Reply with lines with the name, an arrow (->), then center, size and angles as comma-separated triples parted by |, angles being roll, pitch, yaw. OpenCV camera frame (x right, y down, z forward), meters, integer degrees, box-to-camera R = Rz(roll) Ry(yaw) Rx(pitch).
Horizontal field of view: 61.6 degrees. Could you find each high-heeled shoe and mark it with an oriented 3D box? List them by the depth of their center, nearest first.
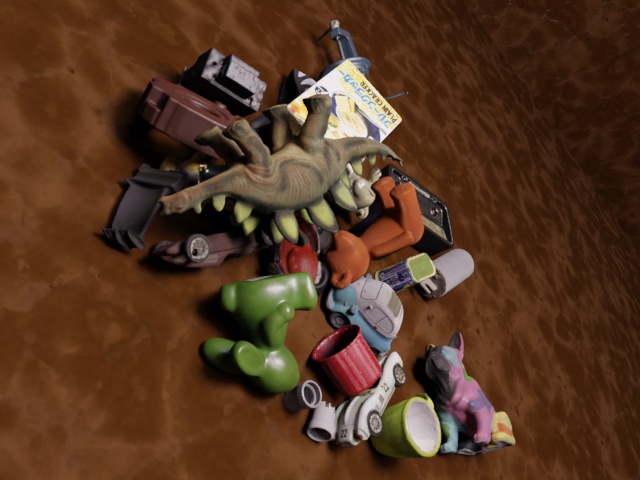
high-heeled shoe -> -0.077, -0.277, 1.052 | 0.249, 0.086, 0.145 | -22, 77, -53

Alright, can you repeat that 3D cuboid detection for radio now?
radio -> 0.209, -0.067, 1.233 | 0.229, 0.073, 0.131 | 31, 46, -33

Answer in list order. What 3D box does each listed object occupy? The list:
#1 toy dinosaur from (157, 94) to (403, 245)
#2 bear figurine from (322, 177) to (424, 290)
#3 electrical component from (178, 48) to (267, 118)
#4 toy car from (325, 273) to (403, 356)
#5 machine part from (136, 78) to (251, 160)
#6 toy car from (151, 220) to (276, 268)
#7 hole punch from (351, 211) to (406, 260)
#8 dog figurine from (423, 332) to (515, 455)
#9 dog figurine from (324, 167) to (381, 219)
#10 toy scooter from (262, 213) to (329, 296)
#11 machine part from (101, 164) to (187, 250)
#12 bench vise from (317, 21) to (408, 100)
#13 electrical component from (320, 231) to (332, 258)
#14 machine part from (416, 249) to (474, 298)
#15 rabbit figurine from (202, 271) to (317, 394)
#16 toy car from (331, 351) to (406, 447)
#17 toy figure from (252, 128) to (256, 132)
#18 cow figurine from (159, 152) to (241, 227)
toy dinosaur -> -0.025, -0.106, 0.794 | 0.471, 0.105, 0.198 | -28, 113, -38
bear figurine -> 0.076, -0.010, 0.932 | 0.131, 0.196, 0.120 | 67, -9, -21
electrical component -> -0.159, -0.255, 0.891 | 0.115, 0.134, 0.058 | 24, 74, -34
toy car -> 0.093, 0.127, 0.959 | 0.161, 0.103, 0.109 | 48, 40, -13
machine part -> -0.187, -0.183, 0.811 | 0.179, 0.056, 0.179 | 28, 16, -9
toy car -> -0.146, 0.009, 0.775 | 0.202, 0.089, 0.053 | -16, 98, -51
hole punch -> 0.121, -0.020, 1.066 | 0.115, 0.142, 0.092 | 5, 65, -62
dog figurine -> 0.282, 0.299, 1.058 | 0.191, 0.108, 0.219 | 19, 51, -39
dog figurine -> 0.007, -0.113, 1.037 | 0.190, 0.121, 0.172 | -15, 75, -37
toy scooter -> -0.053, 0.007, 0.893 | 0.135, 0.075, 0.184 | 24, 51, -31
machine part -> -0.239, -0.048, 0.733 | 0.084, 0.039, 0.139 | 16, 55, 4
bench vise -> 0.076, -0.394, 1.259 | 0.223, 0.129, 0.240 | -8, 80, -49
electrical component -> -0.002, -0.003, 0.999 | 0.094, 0.021, 0.063 | 54, 38, -8
machine part -> 0.287, 0.074, 1.229 | 0.243, 0.079, 0.079 | -19, 82, -51
rabbit figurine -> -0.075, 0.139, 0.758 | 0.159, 0.121, 0.170 | -10, 89, -47
toy car -> 0.080, 0.258, 0.882 | 0.056, 0.073, 0.202 | 57, 38, -9
toy figure -> -0.112, -0.119, 0.926 | 0.064, 0.058, 0.154 | -19, 81, -13
cow figurine -> -0.156, -0.085, 0.820 | 0.167, 0.098, 0.068 | 24, 56, -35
